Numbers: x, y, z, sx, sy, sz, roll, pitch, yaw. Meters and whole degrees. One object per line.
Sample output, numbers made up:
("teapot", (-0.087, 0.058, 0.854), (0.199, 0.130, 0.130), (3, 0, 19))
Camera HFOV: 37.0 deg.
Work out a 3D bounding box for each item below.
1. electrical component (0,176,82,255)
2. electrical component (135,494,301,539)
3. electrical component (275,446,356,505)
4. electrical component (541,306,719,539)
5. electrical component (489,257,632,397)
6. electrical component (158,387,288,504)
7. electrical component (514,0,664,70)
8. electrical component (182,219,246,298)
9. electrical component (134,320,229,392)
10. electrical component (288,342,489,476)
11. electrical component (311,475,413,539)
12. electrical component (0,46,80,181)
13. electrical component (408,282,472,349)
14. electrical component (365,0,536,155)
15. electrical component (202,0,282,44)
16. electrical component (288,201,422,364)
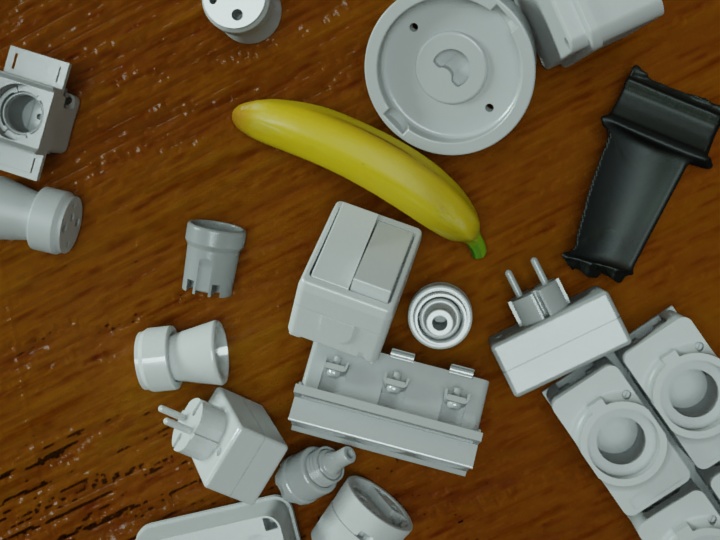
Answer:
("electrical component", (-0.225, -0.037, 0.737), (0.055, 0.045, 0.045), (13, 95, 3))
("electrical component", (-0.096, 0.205, 0.736), (0.113, 0.057, 0.078), (-14, 93, 5))
("electrical component", (-0.028, 0.135, 0.727), (0.061, 0.035, 0.035), (-33, 91, 35))
("electrical component", (0.218, 0.132, 0.704), (0.105, 0.060, 0.186), (-35, 90, 6))
("electrical component", (0.123, 0.030, 0.712), (0.083, 0.047, 0.075), (-26, 91, 6))
("electrical component", (-0.099, 0.109, 0.712), (0.077, 0.066, 0.047), (28, 96, -27))
("electrical component", (0.134, -0.172, 0.664), (0.057, 0.113, 0.078), (-25, 94, 3))
("electrical component", (-0.101, -0.008, 0.733), (0.040, 0.040, 0.046), (12, 101, 4))
("electrical component", (-0.121, 0.059, 0.735), (0.055, 0.045, 0.045), (-7, 93, 5))
("electrical component", (0.020, 0.088, 0.715), (0.121, 0.078, 0.063), (14, 73, 4))
("electrical component", (0.000, 0.175, 0.729), (0.055, 0.055, 0.047), (37, 99, 1))
("electrical component", (-0.220, -0.104, 0.723), (0.042, 0.064, 0.081), (18, 95, 4))
("electrical component", (0.053, 0.031, 0.710), (0.043, 0.062, 0.043), (0, 94, 5))
("electrical component", (0.063, -0.134, 0.695), (0.108, 0.060, 0.108), (6, 114, 14))
("electrical component", (-0.078, -0.176, 0.711), (0.045, 0.055, 0.045), (0, 94, 5))
("electrical component", (0.000, 0.000, 0.699), (0.062, 0.096, 0.061), (20, 137, 3))
